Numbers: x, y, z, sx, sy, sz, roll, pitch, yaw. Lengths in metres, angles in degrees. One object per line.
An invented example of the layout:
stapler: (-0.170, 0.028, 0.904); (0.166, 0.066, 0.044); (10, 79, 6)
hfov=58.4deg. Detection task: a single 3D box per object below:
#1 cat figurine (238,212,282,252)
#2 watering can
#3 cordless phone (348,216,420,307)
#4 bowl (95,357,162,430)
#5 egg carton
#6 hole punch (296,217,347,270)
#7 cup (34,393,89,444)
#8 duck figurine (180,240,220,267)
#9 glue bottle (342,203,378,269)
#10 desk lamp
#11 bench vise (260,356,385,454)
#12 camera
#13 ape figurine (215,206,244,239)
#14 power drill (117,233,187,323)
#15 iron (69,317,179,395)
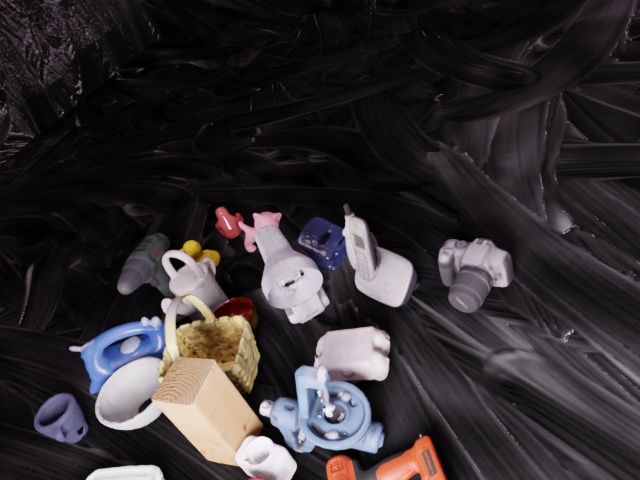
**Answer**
cat figurine: (-0.151, -0.031, 1.474); (0.127, 0.118, 0.067); (-2, 43, 27)
watering can: (-0.300, 0.104, 1.330); (0.100, 0.194, 0.173); (-14, 38, 13)
cordless phone: (0.122, 0.040, 1.183); (0.147, 0.185, 0.094); (21, 56, 43)
bowl: (-0.375, 0.332, 1.197); (0.167, 0.075, 0.167); (-15, 38, 12)
egg carton: (0.061, 0.224, 1.093); (0.150, 0.070, 0.107); (-10, 39, 18)
hole punch: (0.013, 0.005, 1.364); (0.100, 0.091, 0.109); (8, 48, 35)
cup: (-0.527, 0.389, 1.194); (0.092, 0.095, 0.117); (-33, 38, -11)
duck figurine: (-0.322, 0.038, 1.511); (0.104, 0.086, 0.077); (-9, 40, 19)
glue bottle: (0.082, -0.013, 1.280); (0.037, 0.173, 0.078); (18, 54, 41)
desk lamp: (-0.064, 0.080, 1.214); (0.118, 0.214, 0.202); (-28, 37, -4)
bench vise: (-0.017, 0.282, 0.940); (0.207, 0.220, 0.121); (-15, 38, 13)
camera: (0.290, 0.066, 1.131); (0.142, 0.101, 0.137); (11, 50, 37)
ape figurine: (-0.256, -0.055, 1.581); (0.077, 0.092, 0.076); (-16, 38, 11)
power drill: (-0.389, 0.100, 1.371); (0.075, 0.209, 0.229); (-15, 38, 13)
iron: (-0.415, 0.234, 1.281); (0.258, 0.142, 0.118); (-26, 37, -2)
